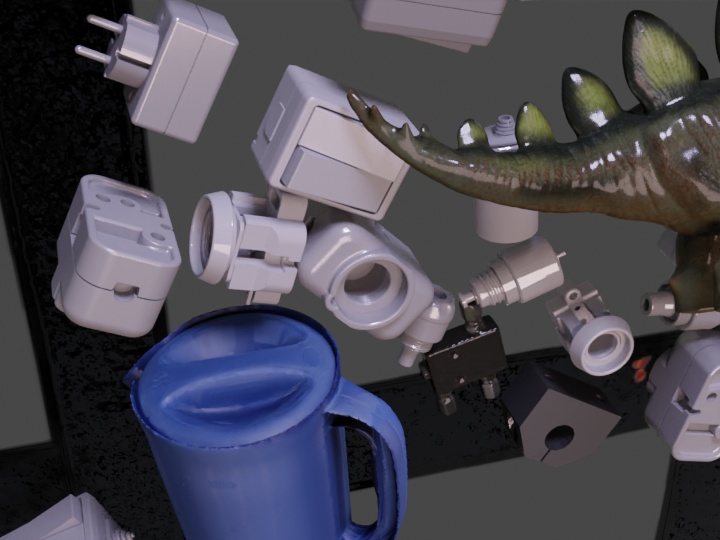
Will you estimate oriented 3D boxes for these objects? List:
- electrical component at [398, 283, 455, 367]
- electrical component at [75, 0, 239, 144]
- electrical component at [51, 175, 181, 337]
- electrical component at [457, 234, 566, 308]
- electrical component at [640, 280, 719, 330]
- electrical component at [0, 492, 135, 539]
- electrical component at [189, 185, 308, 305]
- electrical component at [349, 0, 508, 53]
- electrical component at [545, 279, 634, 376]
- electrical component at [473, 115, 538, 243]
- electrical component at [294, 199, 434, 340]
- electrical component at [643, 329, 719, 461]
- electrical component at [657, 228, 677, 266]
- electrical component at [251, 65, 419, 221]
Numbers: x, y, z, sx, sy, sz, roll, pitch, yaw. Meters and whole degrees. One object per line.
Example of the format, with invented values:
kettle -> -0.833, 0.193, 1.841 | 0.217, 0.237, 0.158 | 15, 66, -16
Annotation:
electrical component -> 0.043, 0.041, 0.759 | 0.035, 0.035, 0.061 | 10, 119, -24
electrical component -> -0.118, -0.118, 0.598 | 0.077, 0.047, 0.065 | 17, 114, -27
electrical component -> -0.144, -0.006, 0.628 | 0.054, 0.095, 0.059 | 16, 114, -26
electrical component -> 0.106, 0.005, 0.754 | 0.078, 0.040, 0.040 | -25, 125, -3
electrical component -> 0.243, 0.024, 0.811 | 0.062, 0.043, 0.043 | -3, 121, -16
electrical component -> -0.206, 0.203, 0.756 | 0.096, 0.061, 0.061 | -28, 125, 0
electrical component -> -0.072, -0.018, 0.670 | 0.057, 0.058, 0.078 | 6, 118, -25
electrical component -> 0.030, -0.166, 0.607 | 0.096, 0.061, 0.061 | 3, 132, -20
electrical component -> 0.170, 0.045, 0.791 | 0.048, 0.055, 0.066 | -28, 125, -1
electrical component -> 0.096, -0.063, 0.707 | 0.043, 0.043, 0.081 | -13, 123, -11
electrical component -> 0.000, 0.000, 0.703 | 0.053, 0.059, 0.095 | -46, 123, 11
electrical component -> 0.269, 0.096, 0.854 | 0.054, 0.059, 0.095 | 6, 118, -22
electrical component -> 0.264, -0.024, 0.777 | 0.096, 0.061, 0.061 | 15, 115, -26
electrical component -> -0.008, -0.073, 0.655 | 0.096, 0.061, 0.061 | 17, 114, -27
